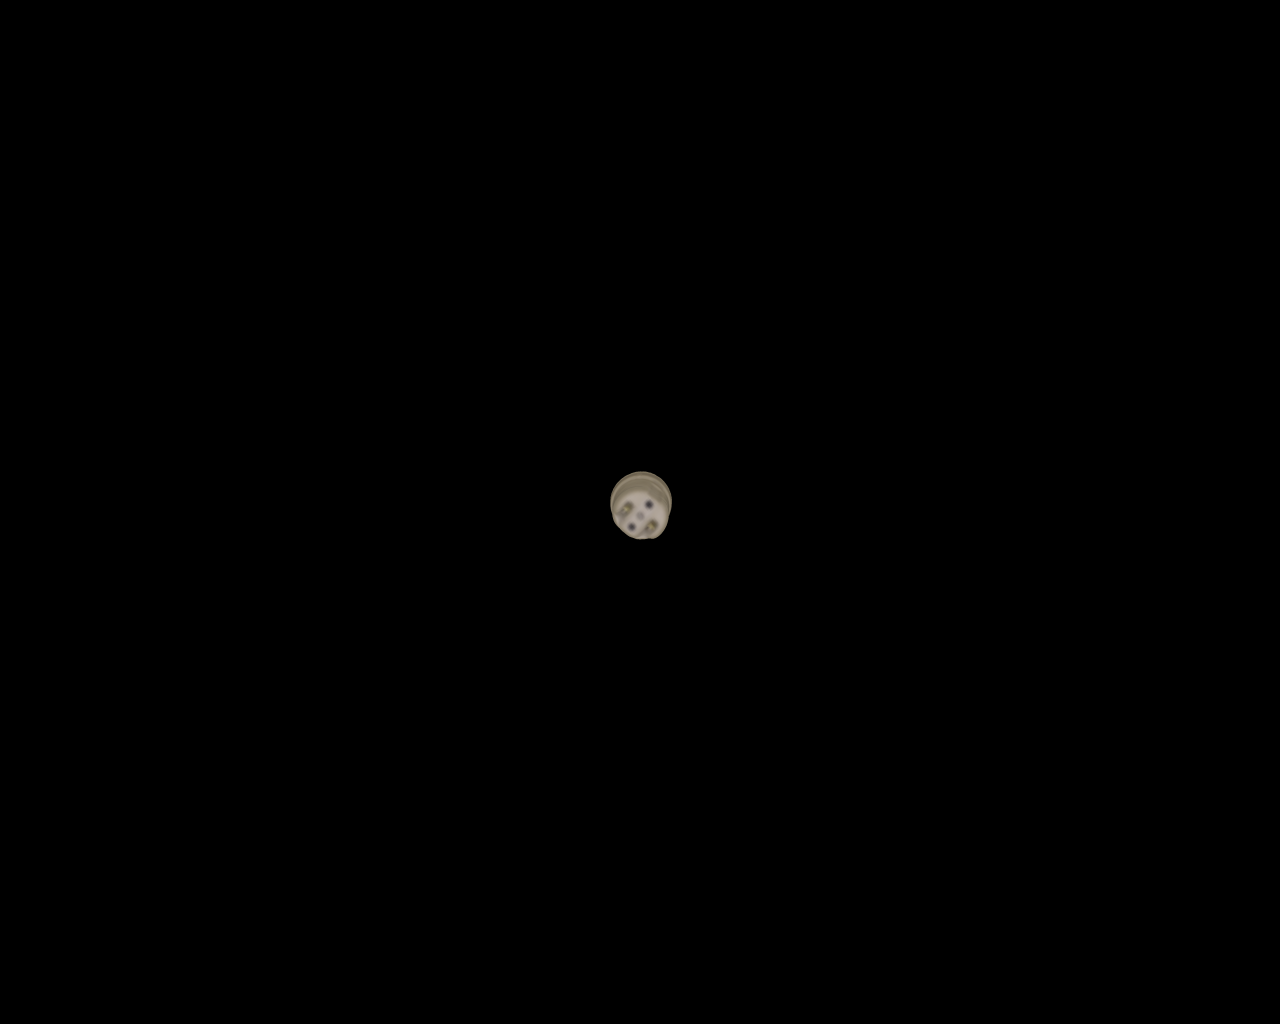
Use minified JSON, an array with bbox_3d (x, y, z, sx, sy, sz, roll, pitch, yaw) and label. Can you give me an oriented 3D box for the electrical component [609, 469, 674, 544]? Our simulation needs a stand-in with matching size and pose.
[{"bbox_3d":[0.001,-0.003,0.650,0.040,0.040,0.046,0,12,0],"label":"electrical component"}]
